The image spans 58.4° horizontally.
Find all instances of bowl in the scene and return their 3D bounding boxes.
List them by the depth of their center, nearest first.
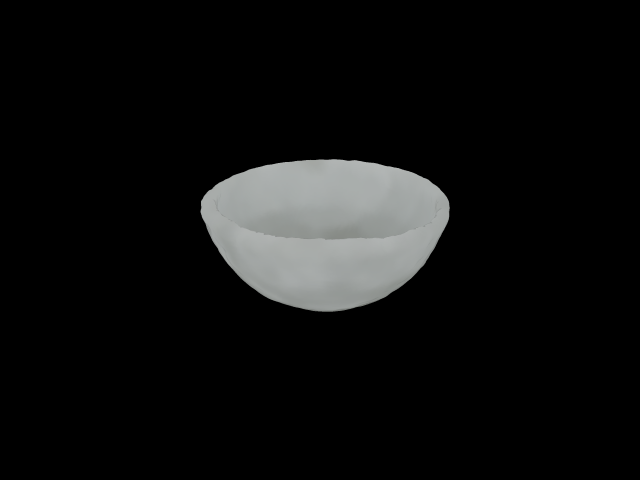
[{"bbox_3d":[0.004,0.001,0.400,0.167,0.075,0.167,0,25,0],"label":"bowl"}]
